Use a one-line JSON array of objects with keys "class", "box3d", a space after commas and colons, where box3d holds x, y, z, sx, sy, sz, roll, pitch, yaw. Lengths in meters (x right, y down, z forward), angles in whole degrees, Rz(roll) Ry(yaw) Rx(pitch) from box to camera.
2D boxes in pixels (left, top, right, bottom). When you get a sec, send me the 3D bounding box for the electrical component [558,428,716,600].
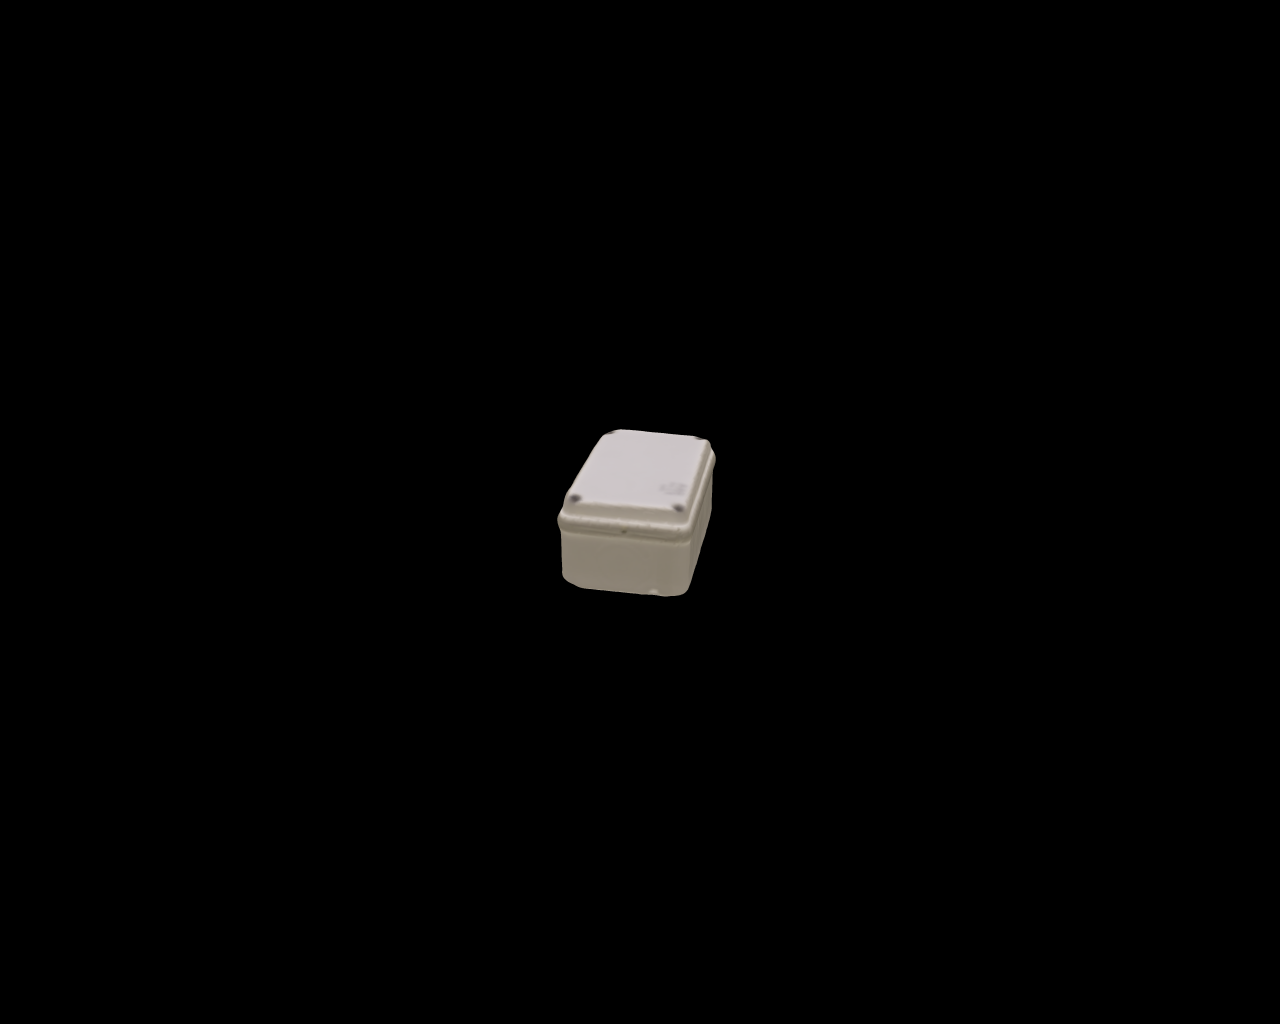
[{"class": "electrical component", "box3d": [0.001, -0.003, 0.650, 0.078, 0.057, 0.113, 5, 29, 10]}]
